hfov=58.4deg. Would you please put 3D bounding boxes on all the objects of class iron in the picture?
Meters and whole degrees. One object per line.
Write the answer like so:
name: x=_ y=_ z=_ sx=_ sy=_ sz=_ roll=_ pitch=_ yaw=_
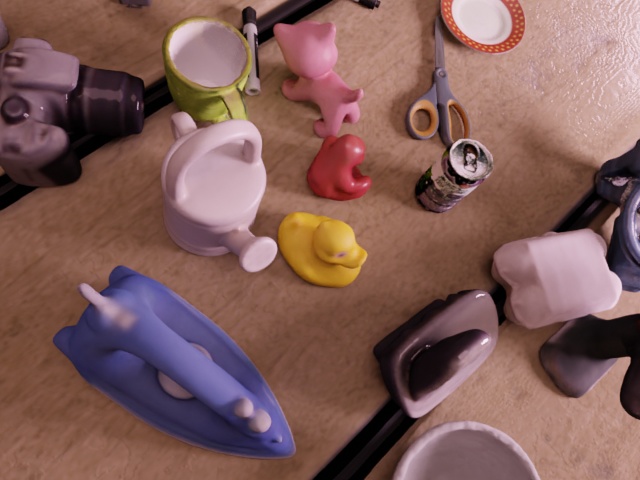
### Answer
iron: x=-0.116 y=0.123 z=0.525 sx=0.258 sy=0.141 sz=0.119 roll=35 pitch=68 yaw=-1

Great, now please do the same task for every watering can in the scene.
watering can: x=-0.098 y=-0.052 z=0.556 sx=0.173 sy=0.194 sz=0.101 roll=40 pitch=69 yaw=1

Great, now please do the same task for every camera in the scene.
camera: x=-0.256 y=-0.136 z=0.594 sx=0.137 sy=0.100 sz=0.143 roll=3 pitch=72 yaw=-12

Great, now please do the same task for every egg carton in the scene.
egg carton: x=0.281 y=0.044 z=0.684 sx=0.150 sy=0.069 sz=0.107 roll=-11 pitch=76 yaw=-16

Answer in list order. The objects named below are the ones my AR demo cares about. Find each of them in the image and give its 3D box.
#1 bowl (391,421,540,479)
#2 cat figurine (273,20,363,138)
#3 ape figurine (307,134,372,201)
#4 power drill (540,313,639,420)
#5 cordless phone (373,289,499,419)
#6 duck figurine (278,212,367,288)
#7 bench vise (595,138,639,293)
bowl: x=0.136 y=0.269 z=0.576 sx=0.168 sy=0.074 sz=0.167 roll=4 pitch=72 yaw=-12
cat figurine: x=0.002 y=-0.199 z=0.667 sx=0.067 sy=0.117 sz=0.128 roll=-42 pitch=86 yaw=-21
ape figurine: x=0.026 y=-0.088 z=0.652 sx=0.076 sy=0.092 sz=0.078 roll=-15 pitch=77 yaw=-17
power drill: x=0.332 y=0.112 z=0.600 sx=0.230 sy=0.208 sz=0.075 roll=-35 pitch=83 yaw=-21
cordless phone: x=0.141 y=0.104 z=0.569 sx=0.148 sy=0.185 sz=0.094 roll=-37 pitch=84 yaw=-21
duck figurine: x=0.006 y=0.002 z=0.622 sx=0.104 sy=0.086 sz=0.077 roll=36 pitch=68 yaw=0
bench vise: x=0.409 y=-0.059 z=0.666 sx=0.122 sy=0.219 sz=0.207 roll=-4 pitch=74 yaw=-14
